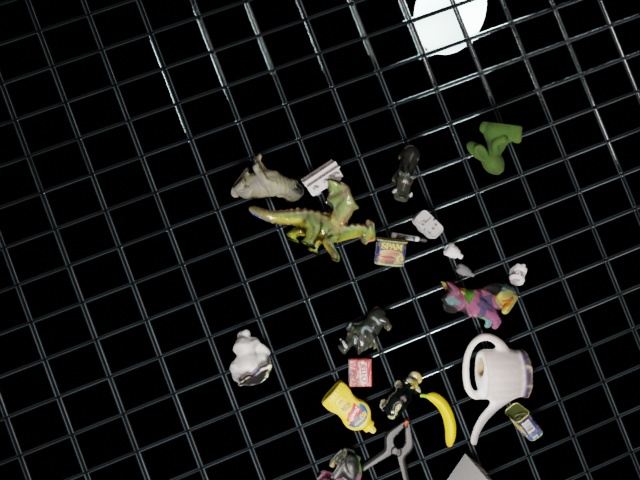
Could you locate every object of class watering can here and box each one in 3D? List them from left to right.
[{"bbox_3d":[0.569,0.474,1.656,0.224,0.103,0.349,0,86,-4],"label":"watering can"}]

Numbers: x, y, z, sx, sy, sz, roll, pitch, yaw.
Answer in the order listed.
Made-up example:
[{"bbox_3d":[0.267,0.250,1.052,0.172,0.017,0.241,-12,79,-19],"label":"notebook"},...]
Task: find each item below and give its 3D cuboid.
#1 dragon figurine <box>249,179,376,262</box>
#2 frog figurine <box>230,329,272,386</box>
[{"bbox_3d":[0.005,-0.082,1.639,0.408,0.122,0.244,33,82,-14],"label":"dragon figurine"},{"bbox_3d":[-0.226,0.372,1.626,0.137,0.120,0.162,-37,55,4],"label":"frog figurine"}]
